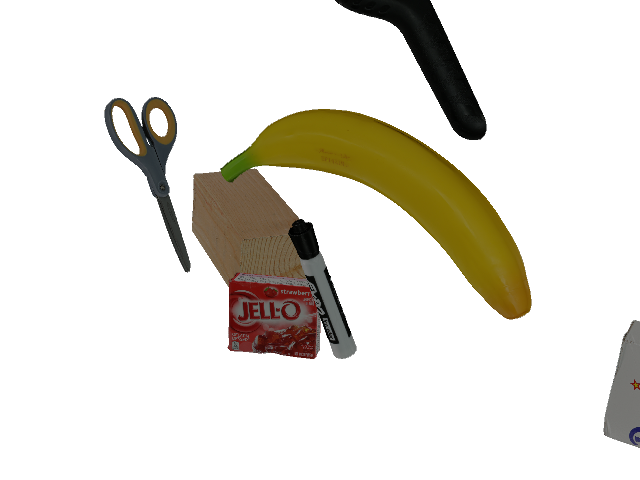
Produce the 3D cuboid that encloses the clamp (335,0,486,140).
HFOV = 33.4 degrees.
[{"bbox_3d":[0.063,-0.175,0.758,0.210,0.164,0.036,27,-27,-9],"label":"clamp"}]

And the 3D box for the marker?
[{"bbox_3d":[0.002,0.037,0.800,0.020,0.121,0.020,-15,29,8],"label":"marker"}]

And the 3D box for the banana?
[{"bbox_3d":[0.040,-0.027,0.607,0.198,0.070,0.037,27,14,18],"label":"banana"}]

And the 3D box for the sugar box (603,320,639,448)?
[{"bbox_3d":[0.311,0.132,0.811,0.176,0.093,0.048,15,28,22],"label":"sugar box"}]

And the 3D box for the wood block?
[{"bbox_3d":[-0.091,-0.010,1.350,0.090,0.090,0.206,-6,28,-22],"label":"wood block"}]

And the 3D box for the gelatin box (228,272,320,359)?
[{"bbox_3d":[-0.044,0.073,1.032,0.089,0.073,0.030,5,16,10],"label":"gelatin box"}]

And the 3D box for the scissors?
[{"bbox_3d":[-0.169,-0.073,1.183,0.016,0.201,0.096,-16,19,46],"label":"scissors"}]
